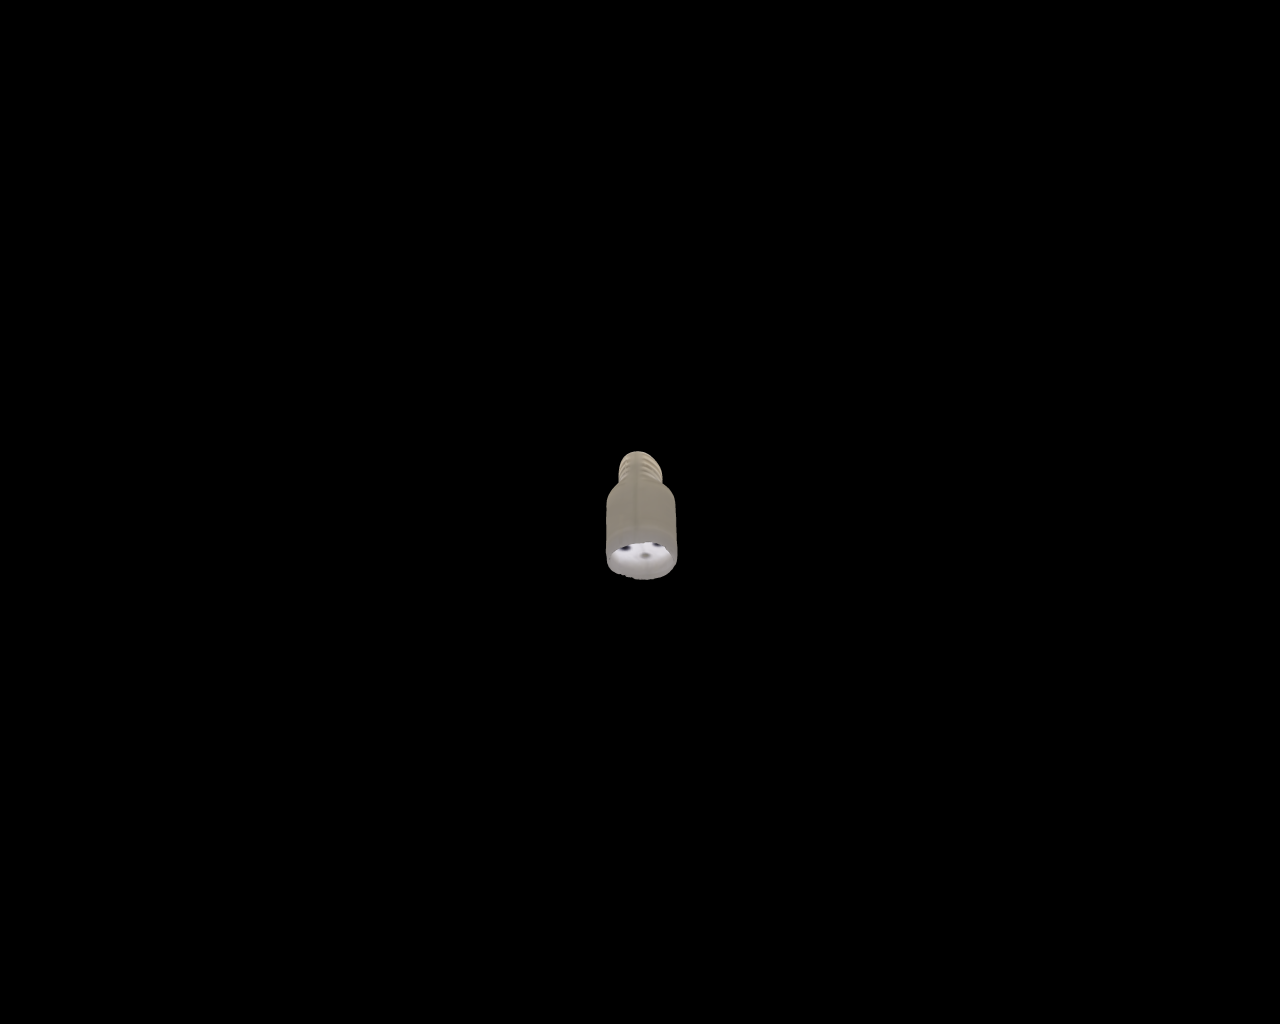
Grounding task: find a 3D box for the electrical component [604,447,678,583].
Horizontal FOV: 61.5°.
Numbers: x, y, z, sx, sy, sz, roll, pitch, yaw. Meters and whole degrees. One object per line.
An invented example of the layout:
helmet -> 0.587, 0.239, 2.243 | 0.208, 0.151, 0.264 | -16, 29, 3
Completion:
electrical component -> 0.001, -0.003, 0.650 | 0.043, 0.081, 0.043 | 0, -35, 0
